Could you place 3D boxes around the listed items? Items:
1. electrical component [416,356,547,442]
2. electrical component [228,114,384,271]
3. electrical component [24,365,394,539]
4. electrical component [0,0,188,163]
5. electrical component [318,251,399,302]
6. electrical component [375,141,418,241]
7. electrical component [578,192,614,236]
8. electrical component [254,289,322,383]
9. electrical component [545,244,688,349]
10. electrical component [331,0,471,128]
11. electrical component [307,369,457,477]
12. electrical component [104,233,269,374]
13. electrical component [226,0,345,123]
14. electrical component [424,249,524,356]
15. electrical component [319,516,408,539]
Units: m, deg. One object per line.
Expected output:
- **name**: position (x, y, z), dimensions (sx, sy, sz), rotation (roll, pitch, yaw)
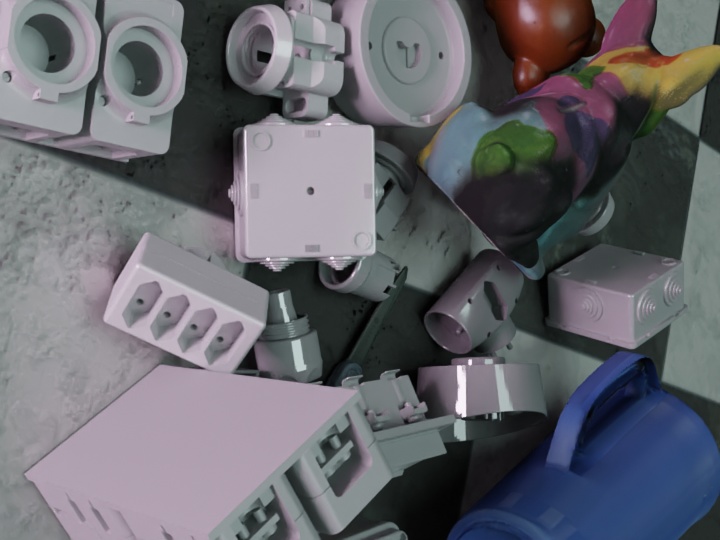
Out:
- **electrical component**: position (0.088, 0.097, 0.796), dimensions (0.099, 0.099, 0.064), rotation (4, 81, -42)
- **electrical component**: position (-0.035, -0.049, 0.691), dimensions (0.100, 0.048, 0.099), rotation (-1, 91, -11)
- **electrical component**: position (-0.084, 0.113, 0.581), dimensions (0.105, 0.186, 0.060), rotation (-41, 116, -34)
- **electrical component**: position (-0.153, -0.164, 0.602), dimensions (0.105, 0.060, 0.186), rotation (9, 84, -41)
- **electrical component**: position (0.000, 0.000, 0.754), dimensions (0.046, 0.040, 0.040), rotation (23, 75, -46)
- **electrical component**: position (0.009, -0.057, 0.757), dimensions (0.066, 0.048, 0.055), rotation (47, 68, -31)
- **electrical component**: position (0.182, -0.061, 0.911), dimensions (0.055, 0.048, 0.066), rotation (35, 68, -28)
- **electrical component**: position (-0.049, 0.044, 0.707), dimensions (0.043, 0.043, 0.062), rotation (-16, 99, -41)
- **electrical component**: position (0.216, 0.019, 0.906), dimensions (0.100, 0.100, 0.048), rotation (-26, 119, -39)
- **electrical component**: position (0.020, -0.151, 0.755), dimensions (0.108, 0.060, 0.108), rotation (0, 91, -42)
- **electrical component**: position (-0.006, 0.106, 0.695), dimensions (0.121, 0.079, 0.063), rotation (-2, 64, -51)
- **electrical component**: position (-0.102, 0.011, 0.650), dimensions (0.083, 0.047, 0.075), rotation (27, 28, -17)
- **electrical component**: position (-0.049, -0.139, 0.697), dimensions (0.057, 0.058, 0.078), rotation (4, 88, -45)
- **electrical component**: position (0.096, 0.038, 0.836), dimensions (0.077, 0.043, 0.079), rotation (-47, 119, -31)
- **electrical component**: position (-0.022, 0.217, 0.722), dimensions (0.113, 0.057, 0.078), rotation (-10, 97, -41)
